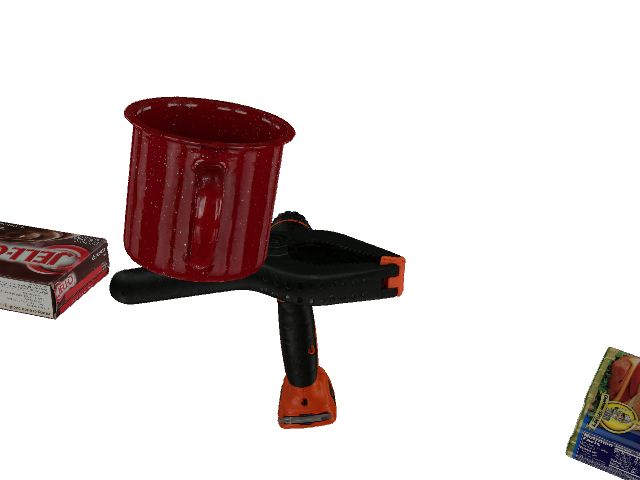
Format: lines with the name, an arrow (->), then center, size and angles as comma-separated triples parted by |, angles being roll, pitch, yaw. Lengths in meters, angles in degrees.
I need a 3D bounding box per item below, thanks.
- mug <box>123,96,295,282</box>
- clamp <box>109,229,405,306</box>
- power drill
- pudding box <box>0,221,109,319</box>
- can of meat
mug -> -0.063, -0.024, 0.581 | 0.093, 0.081, 0.117 | 5, 21, -12
clamp -> -0.040, 0.011, 0.822 | 0.210, 0.036, 0.164 | 4, 25, 4
power drill -> -0.023, 0.073, 1.038 | 0.057, 0.188, 0.184 | -7, 16, 3
pudding box -> -0.247, 0.023, 0.891 | 0.114, 0.039, 0.090 | 7, 24, 17
can of meat -> 0.239, 0.134, 0.794 | 0.084, 0.057, 0.102 | 20, 41, 20
